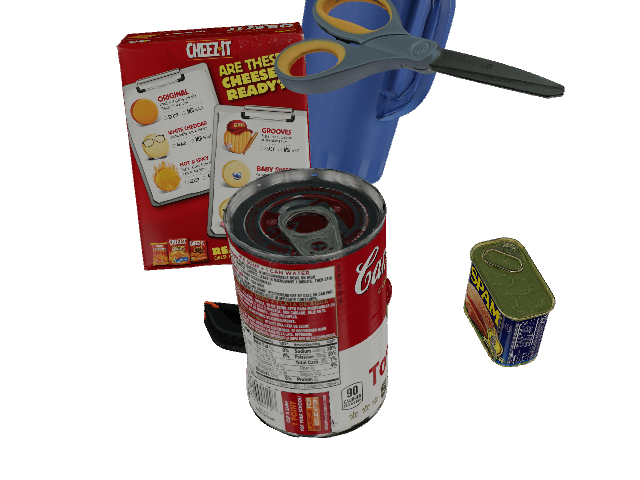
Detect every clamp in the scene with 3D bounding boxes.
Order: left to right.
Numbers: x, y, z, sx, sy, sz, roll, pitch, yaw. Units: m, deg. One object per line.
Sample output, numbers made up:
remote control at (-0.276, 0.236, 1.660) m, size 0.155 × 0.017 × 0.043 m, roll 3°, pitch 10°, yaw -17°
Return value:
clamp at (-0.063, 0.114, 1.216) m, size 0.210 × 0.036 × 0.164 m, roll 15°, pitch 22°, yaw 30°

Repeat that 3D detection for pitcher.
pitcher at (0.043, -0.179, 1.077) m, size 0.145 × 0.243 × 0.149 m, roll 12°, pitch 18°, yaw -1°

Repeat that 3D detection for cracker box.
cracker box at (-0.090, -0.086, 0.984) m, size 0.164 × 0.214 × 0.072 m, roll -4°, pitch 21°, yaw -2°

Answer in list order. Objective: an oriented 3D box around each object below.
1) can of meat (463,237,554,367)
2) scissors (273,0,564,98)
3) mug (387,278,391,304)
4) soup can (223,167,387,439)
can of meat at (0.183, 0.063, 1.056) m, size 0.057 × 0.102 × 0.084 m, roll -13°, pitch -42°, yaw -13°
scissors at (0.043, -0.100, 0.632) m, size 0.202 × 0.096 × 0.016 m, roll 44°, pitch -9°, yaw 45°
mug at (-0.008, 0.043, 0.814) m, size 0.082 × 0.117 × 0.093 m, roll 46°, pitch 2°, yaw 26°
soup can at (-0.004, 0.029, 0.470) m, size 0.068 × 0.102 × 0.068 m, roll -2°, pitch 35°, yaw 2°
